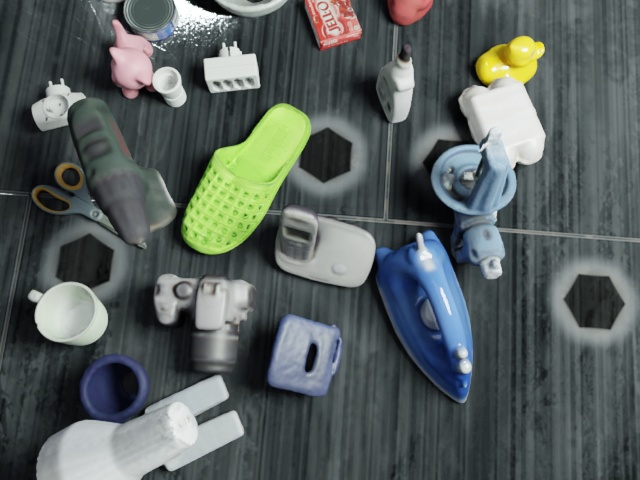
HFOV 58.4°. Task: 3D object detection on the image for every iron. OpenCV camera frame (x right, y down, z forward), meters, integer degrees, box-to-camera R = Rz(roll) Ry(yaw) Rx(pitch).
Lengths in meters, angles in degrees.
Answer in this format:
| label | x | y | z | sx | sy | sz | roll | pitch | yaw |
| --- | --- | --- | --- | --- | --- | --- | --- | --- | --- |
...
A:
| label | x | y | z | sx | sy | sz | roll | pitch | yaw |
| --- | --- | --- | --- | --- | --- | --- | --- | --- | --- |
| iron | 0.169 | 0.110 | 0.811 | 0.118 | 0.141 | 0.258 | -20 | 80 | -5 |

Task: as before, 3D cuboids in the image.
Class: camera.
| label | x | y | z | sx | sy | sz | roll | pitch | yaw |
| --- | --- | --- | --- | --- | --- | --- | --- | --- | --- |
| camera | -0.169 | 0.121 | 0.824 | 0.143 | 0.101 | 0.137 | 3 | 78 | 0 |

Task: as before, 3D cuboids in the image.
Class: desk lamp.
| label | x | y | z | sx | sy | sz | roll | pitch | yaw |
| --- | --- | --- | --- | --- | --- | --- | --- | --- | --- |
| desk lamp | -0.221 | 0.259 | 0.738 | 0.203 | 0.213 | 0.118 | -26 | 80 | -6 |

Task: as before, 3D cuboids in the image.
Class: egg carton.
| label | x | y | z | sx | sy | sz | roll | pitch | yaw |
| --- | --- | --- | --- | --- | --- | --- | --- | --- | --- |
| egg carton | 0.288 | -0.183 | 0.909 | 0.107 | 0.069 | 0.150 | -19 | 79 | -5 |

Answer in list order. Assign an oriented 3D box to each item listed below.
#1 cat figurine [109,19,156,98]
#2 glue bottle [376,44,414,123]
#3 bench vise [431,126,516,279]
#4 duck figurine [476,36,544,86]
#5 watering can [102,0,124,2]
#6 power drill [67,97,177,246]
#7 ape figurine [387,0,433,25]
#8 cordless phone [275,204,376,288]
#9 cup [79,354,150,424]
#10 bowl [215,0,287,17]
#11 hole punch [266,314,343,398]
| label | x | y | z | sx | sy | sz | roll | pitch | yaw |
| --- | --- | --- | --- | --- | --- | --- | --- | --- | --- |
| cat figurine | -0.297 | -0.281 | 0.894 | 0.067 | 0.118 | 0.128 | -18 | 79 | -4 |
| glue bottle | 0.119 | -0.245 | 0.865 | 0.037 | 0.173 | 0.078 | -17 | 79 | -4 |
| bench vise | 0.239 | -0.060 | 0.806 | 0.121 | 0.220 | 0.207 | -27 | 80 | -6 |
| duck figurine | 0.309 | -0.294 | 0.923 | 0.104 | 0.086 | 0.077 | -10 | 79 | -3 |
| watering can | -0.344 | -0.471 | 0.893 | 0.173 | 0.194 | 0.101 | 7 | 78 | 1 |
| power drill | -0.271 | -0.078 | 0.807 | 0.075 | 0.208 | 0.229 | -28 | 80 | -6 |
| ape figurine | 0.146 | -0.405 | 0.940 | 0.077 | 0.092 | 0.076 | 33 | 80 | 6 |
| cordless phone | 0.007 | 0.003 | 0.807 | 0.147 | 0.185 | 0.094 | 12 | 79 | 2 |
| cup | -0.276 | 0.220 | 0.805 | 0.091 | 0.095 | 0.118 | -6 | 79 | -2 |
| bowl | -0.113 | -0.435 | 0.950 | 0.167 | 0.075 | 0.167 | 0 | 79 | -1 |
| hole punch | -0.021 | 0.165 | 0.822 | 0.101 | 0.091 | 0.109 | 13 | 79 | 2 |
